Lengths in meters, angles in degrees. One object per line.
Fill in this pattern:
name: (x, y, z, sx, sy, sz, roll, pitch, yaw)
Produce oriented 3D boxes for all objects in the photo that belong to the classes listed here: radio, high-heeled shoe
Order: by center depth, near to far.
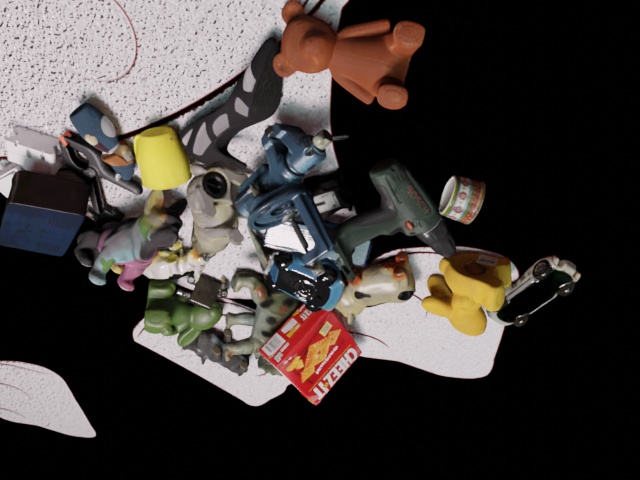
high-heeled shoe: (-0.151, -0.228, 0.875, 0.145, 0.086, 0.248, 32, 120, 16)
radio: (-0.540, -0.046, 1.042, 0.131, 0.073, 0.229, 14, 151, -30)

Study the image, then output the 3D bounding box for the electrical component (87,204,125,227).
electrical component: (-0.436, -0.043, 1.115, 0.094, 0.021, 0.063, 36, 128, -19)

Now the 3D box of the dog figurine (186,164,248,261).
dog figurine: (-0.215, -0.050, 1.011, 0.191, 0.121, 0.172, -17, 104, 48)

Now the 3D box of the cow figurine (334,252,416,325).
cow figurine: (0.100, 0.103, 1.098, 0.195, 0.085, 0.127, -12, 122, 20)

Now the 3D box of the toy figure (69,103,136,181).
toy figure: (-0.379, -0.170, 0.959, 0.058, 0.064, 0.154, 4, 141, 39)

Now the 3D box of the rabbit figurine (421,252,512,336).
rabbit figurine: (0.281, 0.117, 1.039, 0.163, 0.122, 0.173, 5, 128, 18)

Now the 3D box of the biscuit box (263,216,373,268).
biscuit box: (-0.002, -0.003, 1.025, 0.203, 0.059, 0.062, 14, 109, 0)

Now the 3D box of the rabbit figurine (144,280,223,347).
rabbit figurine: (-0.311, 0.179, 1.230, 0.170, 0.121, 0.159, 6, 137, -14)

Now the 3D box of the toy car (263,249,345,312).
toy car: (-0.025, 0.064, 1.065, 0.162, 0.103, 0.109, 23, 128, 2)

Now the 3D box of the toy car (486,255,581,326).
toy car: (0.411, 0.101, 1.048, 0.073, 0.056, 0.201, 33, 128, -10)

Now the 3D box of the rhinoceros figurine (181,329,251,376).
rhinoceros figurine: (-0.256, 0.270, 1.331, 0.190, 0.073, 0.112, 30, 141, -17)

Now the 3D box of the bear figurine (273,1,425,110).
bear figurine: (0.032, -0.265, 0.755, 0.196, 0.132, 0.120, 14, 107, -7)

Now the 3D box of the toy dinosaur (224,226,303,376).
toy dinosaur: (-0.103, 0.151, 1.165, 0.192, 0.131, 0.404, 5, 127, -17)

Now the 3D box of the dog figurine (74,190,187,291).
dog figurine: (-0.362, -0.018, 1.054, 0.219, 0.192, 0.108, -51, 143, 4)

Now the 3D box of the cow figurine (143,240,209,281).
cow figurine: (-0.302, 0.053, 1.142, 0.168, 0.068, 0.098, 1, 137, 15)

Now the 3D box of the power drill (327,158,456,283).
power drill: (0.118, -0.011, 0.947, 0.207, 0.086, 0.231, -31, 116, 3)

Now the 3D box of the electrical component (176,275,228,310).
electrical component: (-0.254, 0.107, 1.185, 0.102, 0.078, 0.045, 30, 155, -8)

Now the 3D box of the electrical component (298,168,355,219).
electrical component: (-0.004, -0.075, 0.979, 0.119, 0.048, 0.074, -17, 125, 25)

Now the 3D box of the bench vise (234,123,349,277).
bench vise: (-0.035, -0.061, 0.875, 0.224, 0.129, 0.240, -33, 74, 22)
